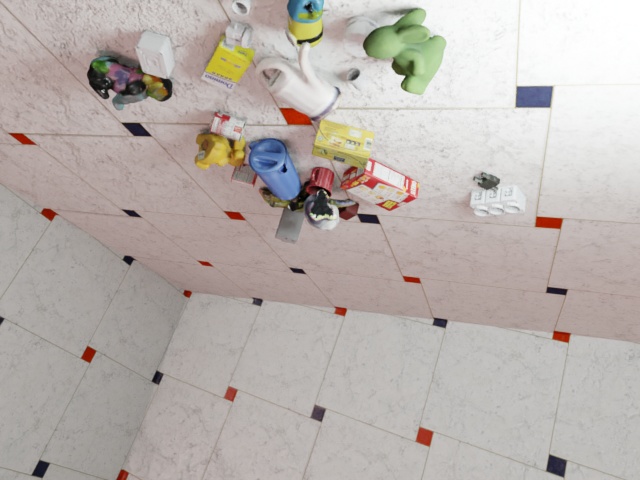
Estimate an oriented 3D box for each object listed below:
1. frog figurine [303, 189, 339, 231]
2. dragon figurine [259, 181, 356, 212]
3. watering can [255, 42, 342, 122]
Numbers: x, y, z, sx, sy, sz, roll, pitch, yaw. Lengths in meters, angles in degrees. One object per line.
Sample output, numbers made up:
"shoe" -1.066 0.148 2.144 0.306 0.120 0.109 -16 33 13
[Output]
"frog figurine" 0.006 -0.091 1.811 0.138 0.123 0.157 44 172 11
"dragon figurine" -0.054 -0.149 1.994 0.411 0.123 0.241 12 175 11
"watering can" -0.039 -0.393 1.296 0.222 0.104 0.348 27 174 -26
